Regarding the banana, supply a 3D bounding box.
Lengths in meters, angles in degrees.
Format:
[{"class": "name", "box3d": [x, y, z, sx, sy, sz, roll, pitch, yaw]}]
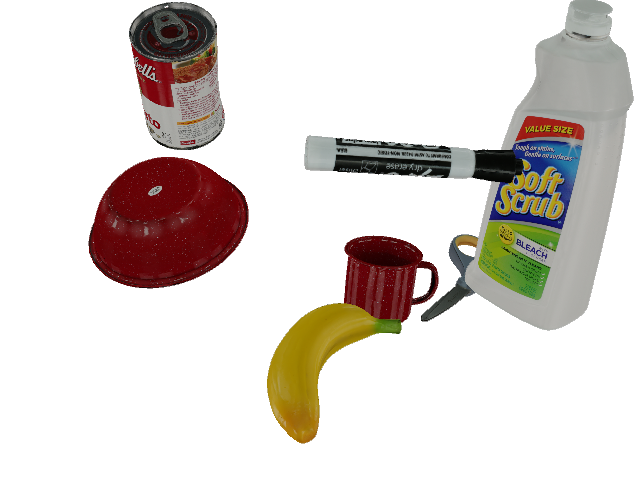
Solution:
[{"class": "banana", "box3d": [-0.001, 0.088, 0.803, 0.070, 0.037, 0.197, 8, 24, 22]}]

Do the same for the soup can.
[{"class": "soup can", "box3d": [-0.113, -0.131, 0.862, 0.068, 0.068, 0.102, 0, -38, 0]}]

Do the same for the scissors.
[{"class": "scissors", "box3d": [0.132, 0.032, 1.038, 0.201, 0.016, 0.096, -12, 39, -44]}]

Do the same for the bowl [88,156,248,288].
[{"class": "bowl", "box3d": [-0.153, -0.030, 1.030, 0.162, 0.162, 0.055, 0, -44, 13]}]

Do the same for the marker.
[{"class": "marker", "box3d": [0.052, -0.044, 0.587, 0.121, 0.020, 0.020, 3, 0, -6]}]

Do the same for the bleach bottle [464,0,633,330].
[{"class": "bleach bottle", "box3d": [0.173, -0.059, 0.800, 0.067, 0.251, 0.103, -24, 42, -35]}]

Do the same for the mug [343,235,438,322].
[{"class": "mug", "box3d": [0.083, 0.050, 1.276, 0.117, 0.081, 0.093, 1, 24, -9]}]
